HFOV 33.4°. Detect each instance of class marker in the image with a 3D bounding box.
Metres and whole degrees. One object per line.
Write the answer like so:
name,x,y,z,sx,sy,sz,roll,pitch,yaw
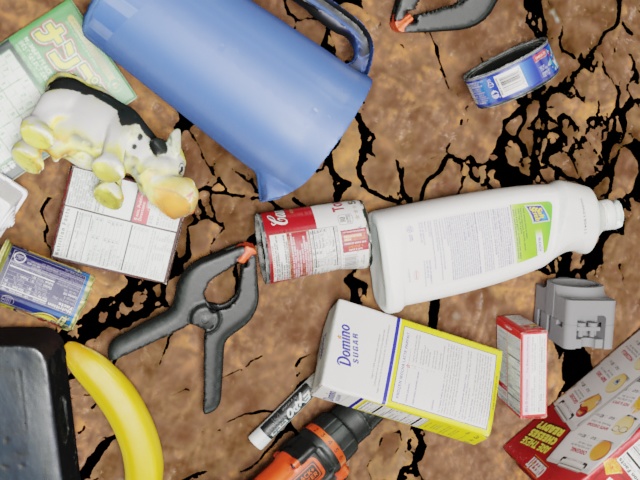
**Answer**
marker,-0.022,0.158,1.052,0.121,0.020,0.020,-45,102,0

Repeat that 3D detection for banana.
banana,-0.191,0.186,1.021,0.069,0.037,0.198,-13,100,-6

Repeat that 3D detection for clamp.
clamp,0.159,-0.259,1.010,0.164,0.036,0.210,44,92,-12
clamp,-0.121,0.072,1.015,0.120,0.039,0.171,23,95,-19

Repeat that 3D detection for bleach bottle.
bleach bottle,0.175,0.001,1.039,0.250,0.068,0.102,-9,100,-10

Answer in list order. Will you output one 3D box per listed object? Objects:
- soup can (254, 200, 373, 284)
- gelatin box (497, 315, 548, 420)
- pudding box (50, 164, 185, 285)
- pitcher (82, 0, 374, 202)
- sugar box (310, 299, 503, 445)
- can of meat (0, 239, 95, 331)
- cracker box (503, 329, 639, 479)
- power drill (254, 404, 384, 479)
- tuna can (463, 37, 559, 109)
soup can,-0.007,0.001,1.007,0.102,0.068,0.068,-8,99,-8
gelatin box,0.200,0.125,1.054,0.030,0.073,0.089,-3,98,-9
pudding box,-0.186,-0.015,0.993,0.113,0.039,0.090,14,95,-9
pitcher,-0.078,-0.165,0.948,0.242,0.149,0.145,36,126,-9
sugar box,0.085,0.129,1.034,0.176,0.048,0.093,18,63,-8
can of meat,-0.253,0.043,0.958,0.084,0.102,0.057,22,79,-14
cracker box,0.300,0.178,1.031,0.213,0.164,0.072,-41,100,-1
power drill,0.029,0.262,1.046,0.184,0.057,0.187,-39,105,-19
tuna can,0.180,-0.157,1.004,0.086,0.086,0.034,-28,103,-4
